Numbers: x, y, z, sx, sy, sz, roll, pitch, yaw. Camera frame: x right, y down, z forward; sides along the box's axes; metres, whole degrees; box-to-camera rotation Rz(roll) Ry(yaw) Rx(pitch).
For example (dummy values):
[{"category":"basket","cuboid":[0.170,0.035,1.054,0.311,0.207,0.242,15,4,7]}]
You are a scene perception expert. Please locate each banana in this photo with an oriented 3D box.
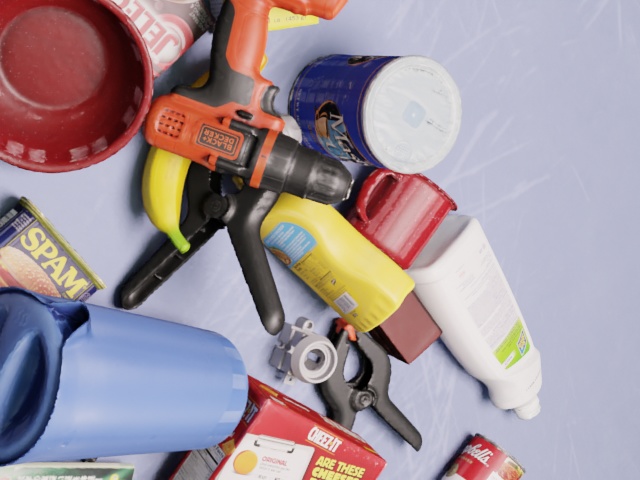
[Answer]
[{"category":"banana","cuboid":[-0.111,-0.088,0.947,0.069,0.037,0.198,20,82,5]}]

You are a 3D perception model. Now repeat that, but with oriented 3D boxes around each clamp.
[{"category":"clamp","cuboid":[0.049,0.161,1.093,0.120,0.039,0.171,-9,107,-27]},{"category":"clamp","cuboid":[-0.076,-0.018,0.942,0.036,0.165,0.210,39,69,-61]}]

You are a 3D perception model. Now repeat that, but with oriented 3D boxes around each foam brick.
[{"category":"foam brick","cuboid":[0.076,0.079,1.085,0.051,0.053,0.078,-45,116,-15]}]

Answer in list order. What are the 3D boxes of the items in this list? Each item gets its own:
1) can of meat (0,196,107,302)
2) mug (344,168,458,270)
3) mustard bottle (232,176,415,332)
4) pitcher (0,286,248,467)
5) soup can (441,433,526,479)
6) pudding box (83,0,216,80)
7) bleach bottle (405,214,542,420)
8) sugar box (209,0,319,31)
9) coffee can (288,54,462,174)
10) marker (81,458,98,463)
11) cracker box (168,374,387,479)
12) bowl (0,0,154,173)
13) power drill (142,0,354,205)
[{"category":"can of meat","cuboid":[-0.245,0.029,0.894,0.084,0.058,0.102,-43,116,-13]},{"category":"mug","cuboid":[0.069,-0.029,1.035,0.081,0.093,0.117,-55,147,-4]},{"category":"mustard bottle","cuboid":[-0.006,0.001,0.992,0.191,0.096,0.058,42,64,-3]},{"category":"pitcher","cuboid":[-0.179,0.124,0.880,0.242,0.149,0.145,16,81,-54]},{"category":"soup can","cuboid":[0.167,0.272,1.163,0.102,0.069,0.068,-50,118,-12]},{"category":"pudding box","cuboid":[-0.157,-0.200,0.910,0.090,0.039,0.113,-46,117,-13]},{"category":"bleach bottle","cuboid":[0.172,0.099,1.134,0.102,0.068,0.250,-44,119,-28]},{"category":"sugar box","cuboid":[-0.058,-0.275,0.948,0.093,0.048,0.176,-14,107,-26]},{"category":"coffee can","cuboid":[0.048,-0.119,0.981,0.102,0.140,0.103,-6,102,-29]},{"category":"marker","cuboid":[-0.226,0.148,0.948,0.020,0.020,0.121,-30,112,-22]},{"category":"cracker box","cuboid":[-0.064,0.253,1.008,0.164,0.072,0.214,34,91,-34]},{"category":"bowl","cuboid":[-0.216,-0.138,0.861,0.162,0.055,0.162,-5,119,-9]},{"category":"power drill","cuboid":[-0.037,-0.137,0.899,0.184,0.057,0.187,20,89,-3]}]
